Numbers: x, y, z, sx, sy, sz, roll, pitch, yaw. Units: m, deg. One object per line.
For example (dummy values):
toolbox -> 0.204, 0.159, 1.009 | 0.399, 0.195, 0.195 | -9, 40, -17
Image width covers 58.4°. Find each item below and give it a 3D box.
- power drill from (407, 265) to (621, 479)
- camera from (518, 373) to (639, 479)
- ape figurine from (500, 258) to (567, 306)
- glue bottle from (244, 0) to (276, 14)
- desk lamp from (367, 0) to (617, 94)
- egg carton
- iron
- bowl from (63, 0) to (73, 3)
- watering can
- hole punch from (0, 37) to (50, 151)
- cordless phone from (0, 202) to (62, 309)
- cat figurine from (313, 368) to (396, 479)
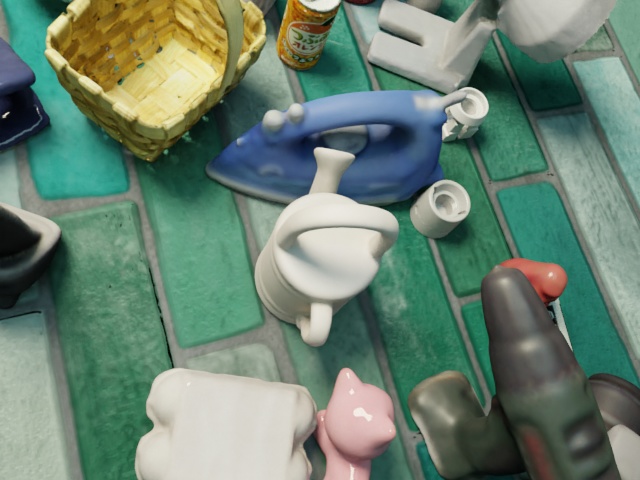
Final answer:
power drill -> 0.157, 0.151, 0.494 | 0.076, 0.208, 0.229 | -21, 78, -21
camera -> 0.291, 0.213, 0.568 | 0.143, 0.100, 0.137 | 39, 66, 1
ape figurine -> 0.225, 0.051, 0.611 | 0.078, 0.092, 0.076 | 11, 68, -11
glue bottle -> -0.063, -0.305, 0.613 | 0.037, 0.173, 0.078 | 34, 66, -1
desk lamp -> 0.186, -0.260, 0.644 | 0.203, 0.213, 0.118 | 18, 67, -9
egg carton -> -0.078, 0.172, 0.497 | 0.150, 0.069, 0.107 | 10, 69, -12
iron -> 0.017, -0.106, 0.582 | 0.259, 0.141, 0.118 | -8, 73, -18
bowl -> -0.252, -0.313, 0.617 | 0.168, 0.074, 0.167 | 5, 70, -14
watering can -> 0.003, 0.002, 0.511 | 0.101, 0.194, 0.173 | -13, 75, -19
hole punch -> -0.326, -0.140, 0.527 | 0.109, 0.091, 0.101 | -36, 83, -23
cordless phone -> -0.293, -0.020, 0.443 | 0.148, 0.185, 0.094 | 16, 68, -9
cat figurine -> 0.031, 0.181, 0.498 | 0.067, 0.117, 0.128 | 9, 69, -12
